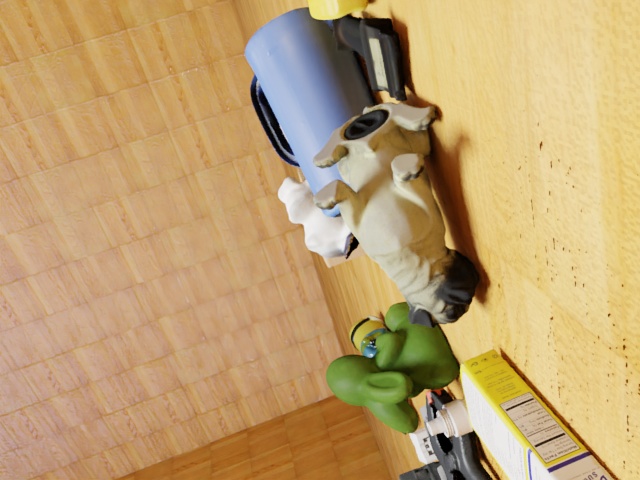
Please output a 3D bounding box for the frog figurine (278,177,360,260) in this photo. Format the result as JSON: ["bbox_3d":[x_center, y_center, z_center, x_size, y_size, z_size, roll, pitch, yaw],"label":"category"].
[{"bbox_3d":[0.003,-0.045,0.902,0.123,0.160,0.136,-18,-53,-67],"label":"frog figurine"}]
